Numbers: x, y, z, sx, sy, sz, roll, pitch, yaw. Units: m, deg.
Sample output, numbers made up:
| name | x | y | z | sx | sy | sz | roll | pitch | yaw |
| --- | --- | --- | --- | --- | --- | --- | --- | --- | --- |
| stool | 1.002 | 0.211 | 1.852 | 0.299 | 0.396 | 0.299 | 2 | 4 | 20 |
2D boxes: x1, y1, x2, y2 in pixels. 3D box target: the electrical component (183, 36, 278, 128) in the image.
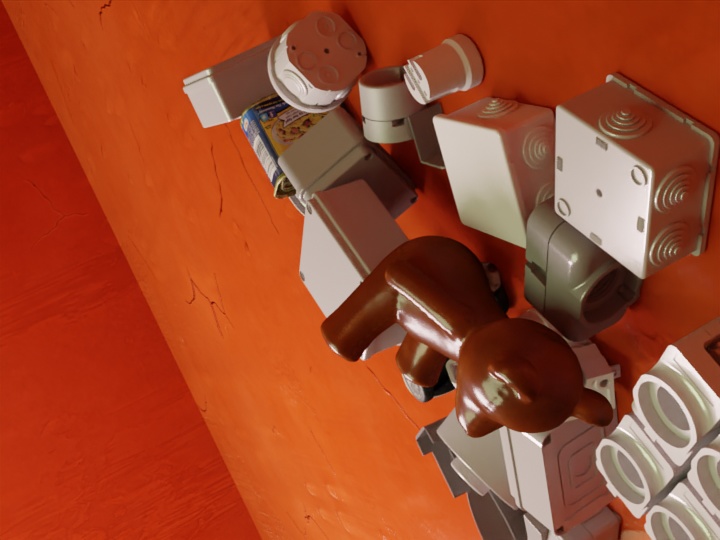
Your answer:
| name | x | y | z | sx | sy | sz | roll | pitch | yaw |
| --- | --- | --- | --- | --- | --- | --- | --- | --- | --- |
| electrical component | -0.111 | -0.191 | 1.083 | 0.056 | 0.109 | 0.109 | 65 | 162 | -13 |

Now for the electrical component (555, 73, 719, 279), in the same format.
| name | x | y | z | sx | sy | sz | roll | pitch | yaw |
| --- | --- | --- | --- | --- | --- | --- | --- | --- | --- |
| electrical component | 0.159 | -0.054 | 0.636 | 0.099 | 0.048 | 0.099 | 46 | 155 | 42 |

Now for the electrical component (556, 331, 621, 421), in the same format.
| name | x | y | z | sx | sy | sz | roll | pitch | yaw |
| --- | --- | --- | --- | --- | --- | --- | --- | --- | --- |
| electrical component | 0.158 | 0.077 | 0.799 | 0.055 | 0.066 | 0.048 | -108 | 4 | -53 |

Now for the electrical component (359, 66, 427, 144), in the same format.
| name | x | y | z | sx | sy | sz | roll | pitch | yaw |
| --- | --- | --- | --- | --- | --- | --- | --- | --- | --- |
| electrical component | 0.027 | -0.136 | 0.875 | 0.055 | 0.055 | 0.047 | 37 | 144 | 53 |

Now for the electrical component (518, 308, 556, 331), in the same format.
| name | x | y | z | sx | sy | sz | roll | pitch | yaw |
| --- | --- | --- | --- | --- | --- | --- | --- | --- | --- |
| electrical component | 0.127 | 0.054 | 0.845 | 0.035 | 0.061 | 0.035 | 52 | 158 | 31 |

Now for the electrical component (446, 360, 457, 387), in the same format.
| name | x | y | z | sx | sy | sz | roll | pitch | yaw |
| --- | --- | --- | --- | --- | --- | --- | --- | --- | --- |
| electrical component | 0.119 | 0.085 | 0.899 | 0.057 | 0.078 | 0.058 | 55 | -167 | -45 |

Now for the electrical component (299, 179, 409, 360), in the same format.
| name | x | y | z | sx | sy | sz | roll | pitch | yaw |
| --- | --- | --- | --- | --- | --- | --- | --- | --- | --- |
| electrical component | 0.000 | 0.000 | 0.898 | 0.108 | 0.056 | 0.108 | 55 | 154 | 30 |

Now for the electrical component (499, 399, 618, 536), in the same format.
| name | x | y | z | sx | sy | sz | roll | pitch | yaw |
| --- | --- | --- | --- | --- | --- | --- | --- | --- | --- |
| electrical component | 0.158 | 0.141 | 0.851 | 0.057 | 0.078 | 0.113 | 35 | 147 | 50 |

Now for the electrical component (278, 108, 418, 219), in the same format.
| name | x | y | z | sx | sy | sz | roll | pitch | yaw |
| --- | --- | --- | --- | --- | --- | --- | --- | --- | --- |
| electrical component | -0.008 | -0.079 | 0.945 | 0.057 | 0.078 | 0.113 | 56 | -170 | 32 |

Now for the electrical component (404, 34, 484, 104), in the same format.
| name | x | y | z | sx | sy | sz | roll | pitch | yaw |
| --- | --- | --- | --- | --- | --- | --- | --- | --- | --- |
| electrical component | 0.060 | -0.145 | 0.784 | 0.040 | 0.046 | 0.040 | 52 | 158 | 31 |

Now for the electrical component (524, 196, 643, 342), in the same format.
| name | x | y | z | sx | sy | sz | roll | pitch | yaw |
| --- | --- | --- | --- | --- | --- | --- | --- | --- | --- |
| electrical component | 0.150 | -0.001 | 0.723 | 0.059 | 0.054 | 0.095 | 48 | 156 | 39 |

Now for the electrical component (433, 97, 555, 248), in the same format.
| name | x | y | z | sx | sy | sz | roll | pitch | yaw |
| --- | --- | --- | --- | --- | --- | --- | --- | --- | --- |
| electrical component | 0.103 | -0.072 | 0.761 | 0.100 | 0.048 | 0.099 | 28 | 141 | 60 |

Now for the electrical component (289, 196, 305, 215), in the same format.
| name | x | y | z | sx | sy | sz | roll | pitch | yaw |
| --- | --- | --- | --- | --- | --- | --- | --- | --- | --- |
| electrical component | -0.037 | -0.098 | 1.116 | 0.099 | 0.064 | 0.099 | 36 | 145 | 30 |

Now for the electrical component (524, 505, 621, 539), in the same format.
| name | x | y | z | sx | sy | sz | roll | pitch | yaw |
| --- | --- | --- | --- | --- | --- | --- | --- | --- | --- |
| electrical component | 0.181 | 0.227 | 0.929 | 0.061 | 0.061 | 0.096 | 47 | 155 | 41 |

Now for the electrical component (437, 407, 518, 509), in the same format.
| name | x | y | z | sx | sy | sz | roll | pitch | yaw |
| --- | --- | --- | --- | --- | --- | --- | --- | --- | --- |
| electrical component | 0.116 | 0.165 | 0.957 | 0.108 | 0.060 | 0.108 | 44 | 180 | 0 |

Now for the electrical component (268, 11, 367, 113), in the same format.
| name | x | y | z | sx | sy | sz | roll | pitch | yaw |
| --- | --- | --- | --- | --- | --- | --- | --- | --- | --- |
| electrical component | -0.037 | -0.183 | 0.944 | 0.080 | 0.080 | 0.051 | 63 | 157 | 1 |

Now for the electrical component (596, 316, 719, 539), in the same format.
| name | x | y | z | sx | sy | sz | roll | pitch | yaw |
| --- | --- | --- | --- | --- | --- | --- | --- | --- | --- |
| electrical component | 0.220 | 0.120 | 0.685 | 0.105 | 0.060 | 0.186 | 54 | 159 | 26 |
